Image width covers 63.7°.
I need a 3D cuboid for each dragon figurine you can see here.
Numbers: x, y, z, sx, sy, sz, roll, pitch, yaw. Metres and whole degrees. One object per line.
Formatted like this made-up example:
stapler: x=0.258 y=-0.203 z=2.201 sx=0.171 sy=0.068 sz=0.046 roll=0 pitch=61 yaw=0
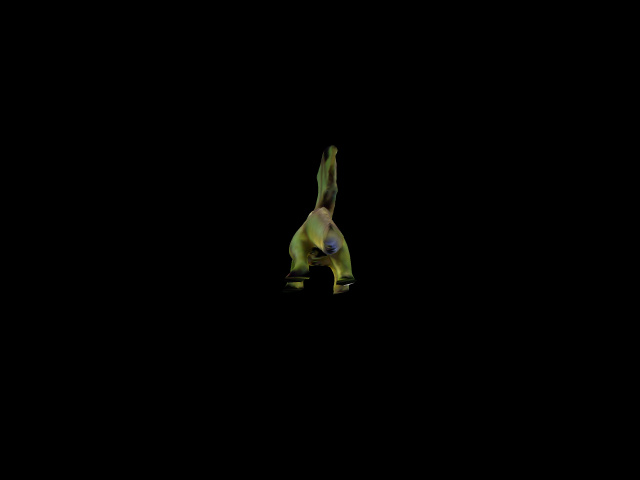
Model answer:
dragon figurine: x=0.003 y=-0.043 z=0.850 sx=0.122 sy=0.247 sz=0.403 roll=3 pitch=-20 yaw=-7
